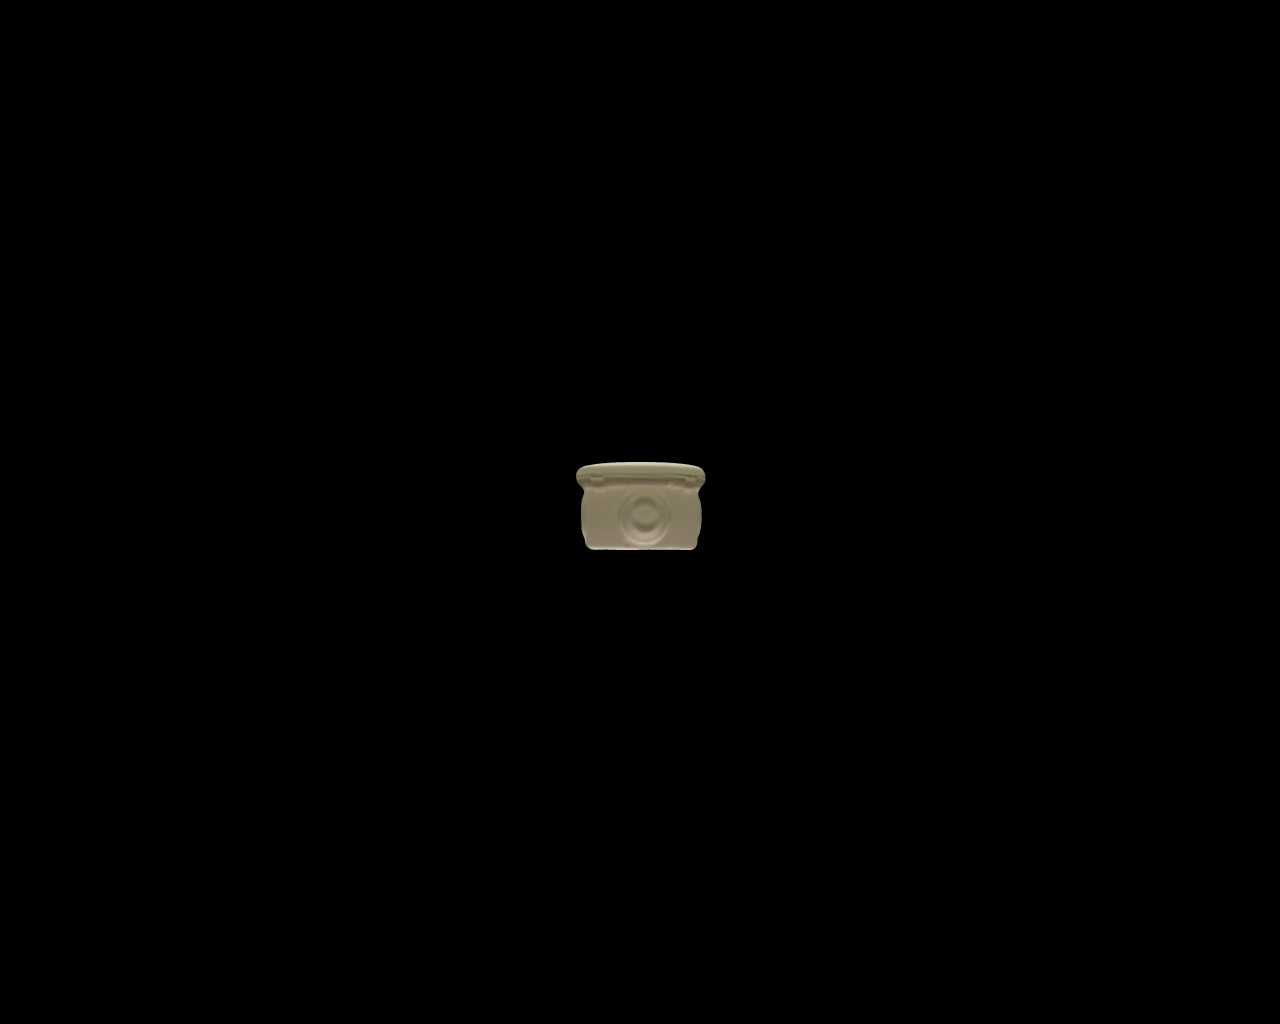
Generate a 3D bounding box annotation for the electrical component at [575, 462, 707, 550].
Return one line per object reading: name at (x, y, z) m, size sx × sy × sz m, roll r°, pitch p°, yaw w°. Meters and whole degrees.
electrical component at (0.001, -0.003, 0.650) m, size 0.080 × 0.051 × 0.080 m, roll 0°, pitch -2°, yaw 0°
